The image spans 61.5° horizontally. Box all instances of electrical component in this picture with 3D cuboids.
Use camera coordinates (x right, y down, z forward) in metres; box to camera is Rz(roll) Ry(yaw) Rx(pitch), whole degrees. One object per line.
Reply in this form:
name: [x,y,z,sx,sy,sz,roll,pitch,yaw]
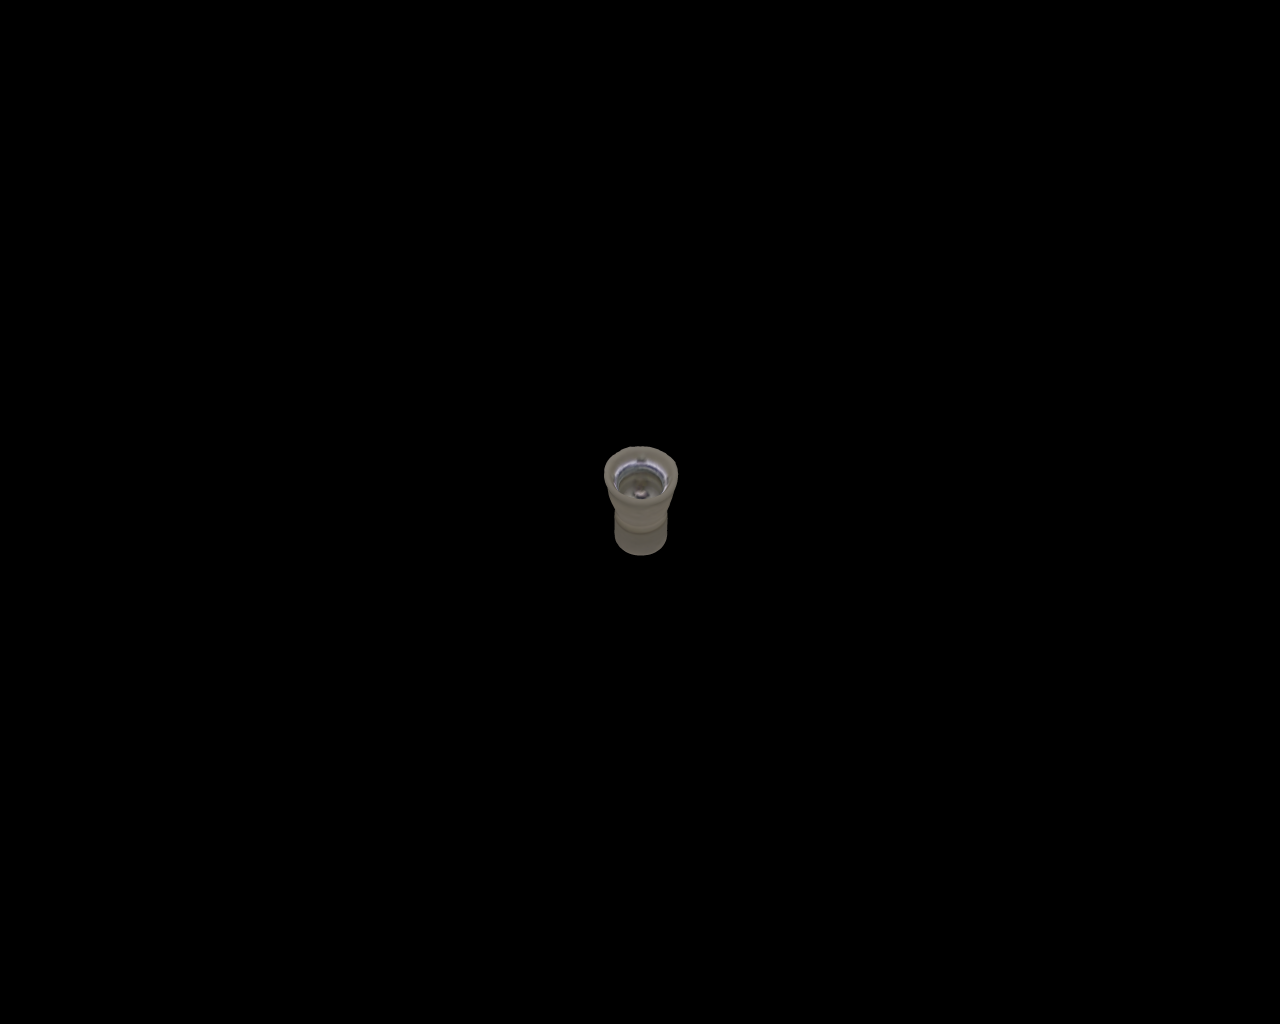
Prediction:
electrical component: [0.001,-0.003,0.650,0.044,0.044,0.065,0,-40,0]
